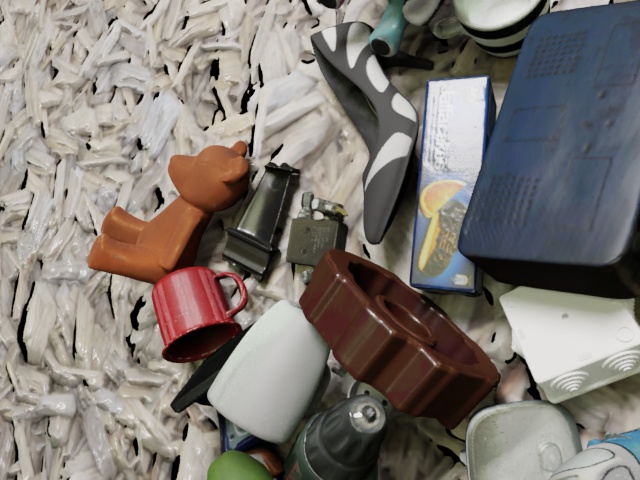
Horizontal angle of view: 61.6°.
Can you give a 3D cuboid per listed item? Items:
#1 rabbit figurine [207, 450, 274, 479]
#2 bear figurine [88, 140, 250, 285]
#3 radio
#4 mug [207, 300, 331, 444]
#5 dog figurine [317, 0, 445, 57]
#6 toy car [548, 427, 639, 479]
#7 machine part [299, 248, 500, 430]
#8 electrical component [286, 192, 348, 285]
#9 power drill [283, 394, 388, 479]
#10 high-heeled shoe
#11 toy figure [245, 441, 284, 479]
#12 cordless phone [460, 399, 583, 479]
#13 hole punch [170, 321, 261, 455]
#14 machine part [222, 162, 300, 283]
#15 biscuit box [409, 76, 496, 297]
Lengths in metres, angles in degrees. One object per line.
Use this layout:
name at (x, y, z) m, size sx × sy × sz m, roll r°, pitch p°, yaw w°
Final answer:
rabbit figurine at (-0.078, 0.280, 0.471) m, size 0.159 × 0.121 × 0.170 m, roll 8°, pitch 73°, yaw 23°
bear figurine at (-0.170, -0.043, 0.635) m, size 0.195 × 0.132 × 0.120 m, roll -57°, pitch 23°, yaw 22°
radio at (0.210, -0.074, 0.429) m, size 0.131 × 0.073 × 0.229 m, roll 10°, pitch 76°, yaw 47°
mug at (-0.027, 0.114, 0.476) m, size 0.081 × 0.109 × 0.107 m, roll 25°, pitch 85°, yaw 54°
dog figurine at (0.090, -0.306, 0.519) m, size 0.219 × 0.108 × 0.191 m, roll -65°, pitch 15°, yaw -22°
toy car at (0.193, 0.190, 0.335) m, size 0.109 × 0.103 × 0.162 m, roll 122°, pitch 161°, yaw -55°
machine part at (0.064, 0.079, 0.461) m, size 0.179 × 0.179 × 0.056 m, roll 43°, pitch 104°, yaw 28°
electrical component at (-0.002, -0.001, 0.586) m, size 0.078 × 0.045 × 0.102 m, roll 12°, pitch 87°, yaw 29°
power drill at (0.047, 0.238, 0.441) m, size 0.207 × 0.086 × 0.232 m, roll 50°, pitch 148°, yaw 10°
high-heeled shoe at (0.031, -0.122, 0.556) m, size 0.145 × 0.086 × 0.248 m, roll 13°, pitch 68°, yaw 10°
toy figure at (-0.054, 0.265, 0.560) m, size 0.064 × 0.057 × 0.154 m, roll -17°, pitch 66°, yaw -17°
cordless phone at (0.138, 0.197, 0.391) m, size 0.089 × 0.184 × 0.146 m, roll -12°, pitch 75°, yaw 31°
hole punch at (-0.079, 0.152, 0.573) m, size 0.142 × 0.116 × 0.092 m, roll -41°, pitch 98°, yaw 17°
machine part at (-0.068, -0.027, 0.633) m, size 0.084 × 0.039 × 0.138 m, roll 28°, pitch 96°, yaw 35°
biscuit box at (0.128, -0.050, 0.511) m, size 0.063 × 0.059 × 0.202 m, roll 3°, pitch 82°, yaw 22°
